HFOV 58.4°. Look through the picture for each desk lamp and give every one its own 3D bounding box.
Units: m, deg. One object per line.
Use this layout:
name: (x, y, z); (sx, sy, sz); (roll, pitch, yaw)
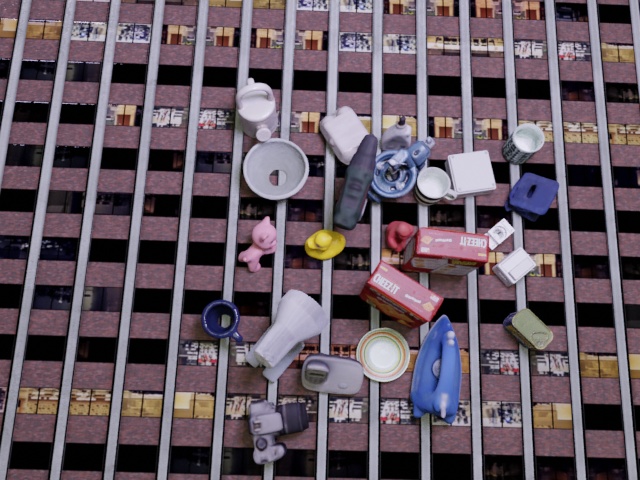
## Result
desk lamp: (-0.080, 0.226, 1.323); (0.118, 0.213, 0.203); (38, 79, 7)

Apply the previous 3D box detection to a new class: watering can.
watering can: (-0.158, -0.336, 1.461); (0.101, 0.194, 0.173); (-35, 80, -9)

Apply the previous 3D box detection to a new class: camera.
camera: (-0.094, 0.438, 1.332); (0.137, 0.101, 0.143); (-9, 77, -3)

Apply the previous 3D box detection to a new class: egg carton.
egg carton: (0.070, -0.277, 1.517); (0.107, 0.069, 0.150); (-32, 80, -8)

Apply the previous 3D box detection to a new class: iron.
iron: (0.290, 0.298, 1.353); (0.118, 0.141, 0.258); (9, 77, 1)

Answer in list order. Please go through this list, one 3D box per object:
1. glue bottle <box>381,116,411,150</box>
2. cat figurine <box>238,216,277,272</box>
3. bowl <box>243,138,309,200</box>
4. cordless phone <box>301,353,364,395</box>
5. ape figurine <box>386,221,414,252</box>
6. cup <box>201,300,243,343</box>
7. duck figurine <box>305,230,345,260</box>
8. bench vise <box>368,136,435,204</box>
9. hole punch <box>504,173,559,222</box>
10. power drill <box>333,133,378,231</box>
glue bottle: (0.201, -0.275, 1.467); (0.078, 0.173, 0.037); (5, 77, 0)
cat figurine: (-0.150, 0.009, 1.421); (0.067, 0.118, 0.128); (37, 79, 7)
bowl: (-0.113, -0.175, 1.486); (0.167, 0.075, 0.167); (0, 77, -1)
cordless phone: (0.030, 0.309, 1.322); (0.147, 0.185, 0.094); (4, 77, 0)
ape figurine: (0.204, -0.018, 1.449); (0.078, 0.092, 0.076); (-22, 78, -6)
cup: (-0.225, 0.204, 1.386); (0.117, 0.095, 0.092); (44, 80, 8)
duck figurine: (0.013, 0.005, 1.442); (0.104, 0.086, 0.077); (-10, 77, -4)
bench vise: (0.200, -0.200, 1.426); (0.121, 0.220, 0.207); (30, 78, 6)
hole punch: (0.546, -0.114, 1.481); (0.101, 0.091, 0.109); (30, 78, 6)
power drill: (0.086, -0.125, 1.411); (0.075, 0.208, 0.230); (16, 77, 3)
